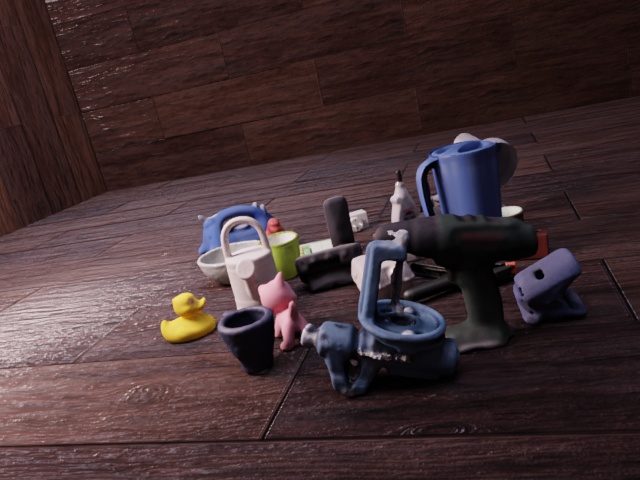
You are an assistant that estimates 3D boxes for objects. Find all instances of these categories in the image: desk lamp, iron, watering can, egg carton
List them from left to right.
[{"bbox_3d":[-0.216,-0.036,1.601,0.259,0.141,0.118,-22,19,-29],"label":"iron"},{"bbox_3d":[-0.140,0.047,1.169,0.101,0.194,0.172,-19,18,-21],"label":"watering can"},{"bbox_3d":[0.119,0.069,1.122,0.107,0.069,0.150,-14,16,-6],"label":"egg carton"},{"bbox_3d":[0.392,-0.153,1.404,0.118,0.214,0.203,-16,17,-9],"label":"desk lamp"}]

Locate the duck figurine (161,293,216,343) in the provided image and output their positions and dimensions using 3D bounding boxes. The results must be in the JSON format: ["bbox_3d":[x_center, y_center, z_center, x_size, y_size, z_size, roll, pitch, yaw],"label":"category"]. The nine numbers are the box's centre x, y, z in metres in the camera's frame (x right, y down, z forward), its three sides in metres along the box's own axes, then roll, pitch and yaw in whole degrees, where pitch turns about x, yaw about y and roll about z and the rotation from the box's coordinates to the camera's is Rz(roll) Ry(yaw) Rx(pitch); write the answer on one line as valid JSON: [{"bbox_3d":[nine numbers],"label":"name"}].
[{"bbox_3d":[-0.263,0.147,1.121,0.104,0.086,0.077,-15,17,-9],"label":"duck figurine"}]

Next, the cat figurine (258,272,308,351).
[{"bbox_3d":[-0.064,0.117,1.013,0.067,0.118,0.127,-18,17,-18],"label":"cat figurine"}]

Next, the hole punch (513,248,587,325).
[{"bbox_3d":[0.356,0.070,0.900,0.101,0.091,0.109,-9,17,11],"label":"hole punch"}]

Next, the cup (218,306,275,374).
[{"bbox_3d":[-0.119,0.165,0.936,0.092,0.095,0.117,-24,20,-34],"label":"cup"}]

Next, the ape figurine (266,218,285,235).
[{"bbox_3d":[-0.120,-0.014,1.541,0.078,0.092,0.076,-18,17,-19],"label":"ape figurine"}]

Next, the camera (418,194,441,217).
[{"bbox_3d":[0.285,-0.062,1.382,0.137,0.101,0.142,-22,19,-29],"label":"camera"}]

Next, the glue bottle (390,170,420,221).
[{"bbox_3d":[0.202,-0.085,1.391,0.078,0.173,0.037,-23,19,-31],"label":"glue bottle"}]

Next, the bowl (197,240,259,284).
[{"bbox_3d":[-0.205,0.062,1.384,0.167,0.075,0.167,-12,16,4],"label":"bowl"}]

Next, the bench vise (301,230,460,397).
[{"bbox_3d":[0.073,0.103,0.774,0.207,0.220,0.121,-15,16,-7],"label":"bench vise"}]

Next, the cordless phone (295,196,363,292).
[{"bbox_3d":[0.011,0.004,1.214,0.147,0.185,0.094,-15,17,-7],"label":"cordless phone"}]

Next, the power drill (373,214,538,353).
[{"bbox_3d":[0.208,0.057,0.847,0.229,0.208,0.075,-12,16,4],"label":"power drill"}]
